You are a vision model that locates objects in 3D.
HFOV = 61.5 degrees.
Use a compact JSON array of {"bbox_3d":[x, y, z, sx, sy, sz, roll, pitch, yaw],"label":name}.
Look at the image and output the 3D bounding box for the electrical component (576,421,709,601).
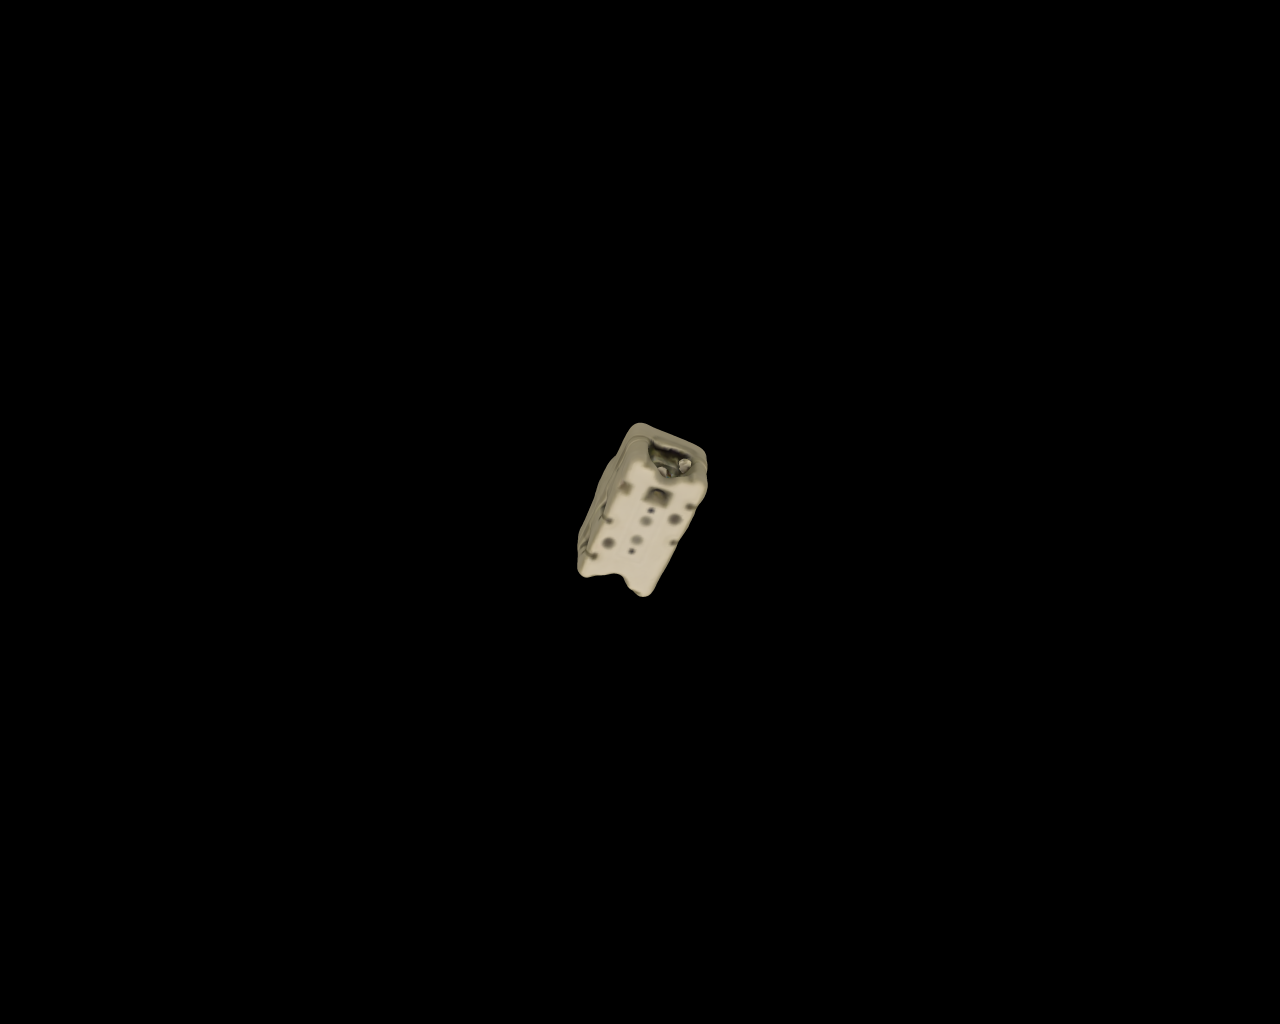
[{"bbox_3d":[0.001,-0.003,0.650,0.050,0.089,0.056,21,28,-12],"label":"electrical component"}]
